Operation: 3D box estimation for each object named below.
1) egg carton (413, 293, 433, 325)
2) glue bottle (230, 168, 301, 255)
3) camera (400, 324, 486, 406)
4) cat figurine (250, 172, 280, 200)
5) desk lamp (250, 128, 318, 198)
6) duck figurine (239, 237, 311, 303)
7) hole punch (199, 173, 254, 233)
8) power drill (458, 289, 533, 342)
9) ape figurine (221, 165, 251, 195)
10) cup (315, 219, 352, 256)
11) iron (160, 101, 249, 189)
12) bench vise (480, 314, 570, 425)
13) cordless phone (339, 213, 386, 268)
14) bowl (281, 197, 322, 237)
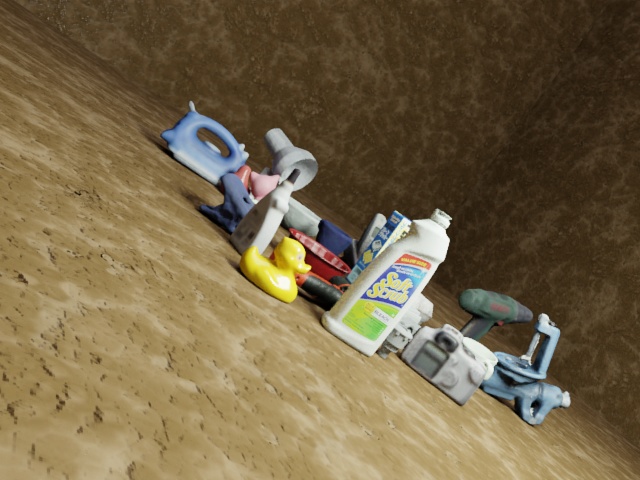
[{"bbox_3d":[0.242,0.167,1.579,0.107,0.069,0.150,32,7,-30],"label":"egg carton"},{"bbox_3d":[-0.085,-0.050,0.981,0.037,0.173,0.078,30,8,-39],"label":"glue bottle"},{"bbox_3d":[0.237,0.214,1.063,0.143,0.101,0.137,37,6,13],"label":"camera"},{"bbox_3d":[-0.132,-0.109,1.420,0.127,0.117,0.067,38,7,24],"label":"cat figurine"},{"bbox_3d":[-0.132,-0.188,1.563,0.202,0.213,0.118,39,7,31],"label":"desk lamp"},{"bbox_3d":[-0.063,0.035,0.875,0.105,0.086,0.077,35,6,-6],"label":"duck figurine"},{"bbox_3d":[-0.157,-0.065,1.092,0.101,0.091,0.109,36,6,6],"label":"hole punch"},{"bbox_3d":[0.390,0.215,1.374,0.230,0.208,0.075,31,8,-35],"label":"power drill"},{"bbox_3d":[-0.203,-0.145,1.433,0.078,0.092,0.076,36,6,5],"label":"ape figurine"},{"bbox_3d":[0.013,0.005,1.451,0.092,0.095,0.117,29,9,-45],"label":"cup"},{"bbox_3d":[-0.272,-0.231,1.470,0.259,0.141,0.118,33,7,-18],"label":"iron"},{"bbox_3d":[0.482,0.285,1.290,0.208,0.219,0.121,33,7,-21],"label":"bench vise"},{"bbox_3d":[0.148,0.021,1.637,0.094,0.185,0.148,40,7,33],"label":"cordless phone"},{"bbox_3d":[-0.064,-0.057,1.593,0.167,0.074,0.167,35,6,-4],"label":"bowl"}]
